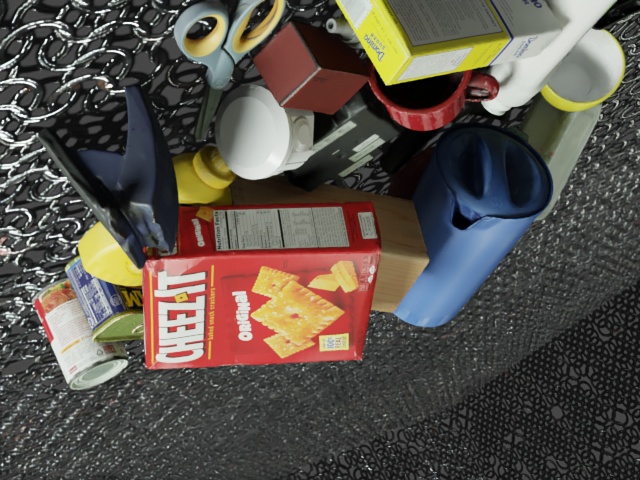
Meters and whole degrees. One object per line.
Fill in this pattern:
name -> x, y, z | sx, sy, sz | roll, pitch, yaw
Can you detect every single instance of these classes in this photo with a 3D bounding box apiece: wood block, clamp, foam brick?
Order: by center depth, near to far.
foam brick -> -0.006, -0.143, 0.891 | 0.053, 0.051, 0.078 | -40, 159, 28
wood block -> -0.007, 0.002, 1.083 | 0.205, 0.090, 0.091 | 10, 134, -22
clamp -> 0.356, -0.263, 1.099 | 0.171, 0.039, 0.120 | -25, -173, -39
clamp -> 0.149, -0.148, 1.133 | 0.164, 0.036, 0.210 | -24, 162, -13

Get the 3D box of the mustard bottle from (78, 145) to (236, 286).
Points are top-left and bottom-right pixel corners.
mustard bottle -> -0.139, -0.029, 1.000 | 0.096, 0.058, 0.192 | 11, 139, -43

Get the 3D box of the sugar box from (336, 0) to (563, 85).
sugar box -> 0.108, -0.185, 0.873 | 0.175, 0.093, 0.048 | -14, 159, -36

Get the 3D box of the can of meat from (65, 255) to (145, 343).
can of meat -> -0.203, 0.054, 1.097 | 0.058, 0.084, 0.101 | -37, 160, 25

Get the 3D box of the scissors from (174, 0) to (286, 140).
scissors -> -0.094, -0.133, 0.846 | 0.096, 0.016, 0.202 | -12, 156, -39

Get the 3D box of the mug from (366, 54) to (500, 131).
mug -> 0.104, -0.145, 0.965 | 0.117, 0.093, 0.081 | 9, 172, 11

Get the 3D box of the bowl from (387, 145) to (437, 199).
bowl -> 0.140, -0.071, 1.307 | 0.162, 0.055, 0.162 | -25, 162, -9

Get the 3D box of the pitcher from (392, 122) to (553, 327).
pitcher -> 0.156, -0.013, 1.203 | 0.149, 0.145, 0.243 | -4, 146, -23

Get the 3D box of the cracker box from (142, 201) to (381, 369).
cracker box -> -0.058, 0.046, 0.997 | 0.213, 0.072, 0.164 | -2, 137, -9

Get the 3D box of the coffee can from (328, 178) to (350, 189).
coffee can -> -0.011, 0.006, 1.220 | 0.140, 0.103, 0.102 | -30, 163, 7

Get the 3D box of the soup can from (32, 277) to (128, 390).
soup can -> -0.250, 0.096, 1.116 | 0.068, 0.102, 0.068 | -26, 163, -9

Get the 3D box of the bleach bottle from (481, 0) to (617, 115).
bleach bottle -> 0.220, -0.206, 0.954 | 0.102, 0.068, 0.251 | -54, 179, -41
